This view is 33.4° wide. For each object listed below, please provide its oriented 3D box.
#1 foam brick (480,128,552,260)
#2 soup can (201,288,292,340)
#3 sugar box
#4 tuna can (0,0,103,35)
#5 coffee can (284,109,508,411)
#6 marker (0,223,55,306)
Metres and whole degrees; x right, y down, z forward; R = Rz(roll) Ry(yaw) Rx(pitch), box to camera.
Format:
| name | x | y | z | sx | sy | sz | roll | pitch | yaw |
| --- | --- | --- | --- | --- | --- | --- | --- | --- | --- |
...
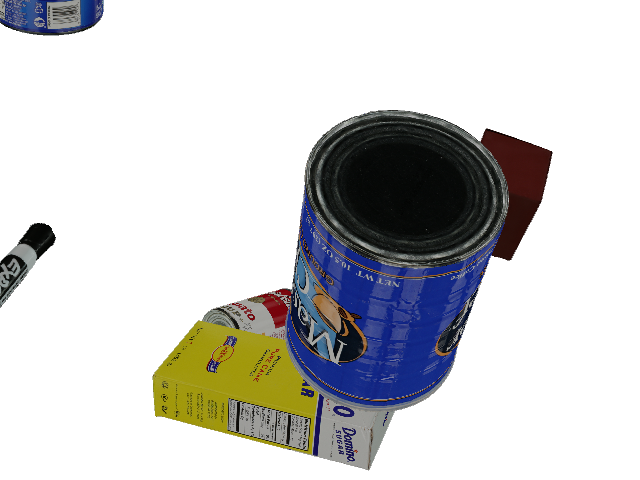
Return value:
| name | x | y | z | sx | sy | sz | roll | pitch | yaw |
| --- | --- | --- | --- | --- | --- | --- | --- | --- | --- |
| foam brick | 0.131 | -0.033 | 0.785 | 0.053 | 0.051 | 0.078 | 18 | -35 | 5 |
| soup can | -0.069 | 0.095 | 1.141 | 0.102 | 0.068 | 0.069 | -14 | 10 | -44 |
| sugar box | -0.032 | 0.117 | 0.834 | 0.176 | 0.048 | 0.093 | 9 | 27 | 15 |
| tuna can | -0.207 | -0.188 | 0.811 | 0.086 | 0.034 | 0.086 | 5 | 36 | -4 |
| coffee can | 0.036 | 0.015 | 0.580 | 0.102 | 0.103 | 0.140 | 0 | -38 | -7 |
| marker | -0.197 | 0.026 | 0.658 | 0.020 | 0.020 | 0.121 | 0 | 34 | 19 |
